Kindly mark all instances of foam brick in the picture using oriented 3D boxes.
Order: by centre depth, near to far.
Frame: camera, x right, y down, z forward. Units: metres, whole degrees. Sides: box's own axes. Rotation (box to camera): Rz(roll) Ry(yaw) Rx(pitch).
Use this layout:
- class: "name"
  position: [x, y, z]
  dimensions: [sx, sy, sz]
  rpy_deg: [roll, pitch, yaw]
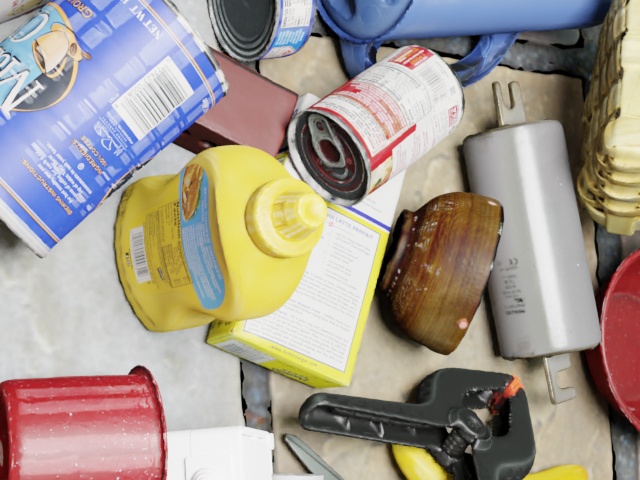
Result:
- class: "foam brick"
  position: [-0.064, -0.083, 0.686]
  dimensions: [0.078, 0.053, 0.051]
  rpy_deg: [25, 70, -25]

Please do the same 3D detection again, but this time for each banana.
- class: "banana"
  position: [0.124, 0.172, 0.765]
  dimensions: [0.197, 0.037, 0.069]
  rpy_deg: [23, 61, -28]

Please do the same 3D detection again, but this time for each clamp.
- class: "clamp"
  position: [0.083, 0.129, 0.711]
  dimensions: [0.164, 0.036, 0.209]
  rpy_deg: [40, 29, 8]

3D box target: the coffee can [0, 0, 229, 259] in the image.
- class: "coffee can"
  position: [-0.136, -0.074, 0.588]
  dimensions: [0.140, 0.103, 0.102]
  rpy_deg: [-43, 106, -9]

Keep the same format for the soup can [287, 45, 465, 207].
- class: "soup can"
  position: [0.038, -0.075, 0.687]
  dimensions: [0.102, 0.069, 0.068]
  rpy_deg: [-37, 102, -33]

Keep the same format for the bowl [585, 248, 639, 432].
- class: "bowl"
  position: [0.265, 0.084, 0.857]
  dimensions: [0.161, 0.055, 0.162]
  rpy_deg: [5, 80, -30]

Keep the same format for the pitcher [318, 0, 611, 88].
- class: "pitcher"
  position: [0.118, -0.200, 0.782]
  dimensions: [0.242, 0.149, 0.145]
  rpy_deg: [-7, 70, -35]

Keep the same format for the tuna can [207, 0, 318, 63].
- class: "tuna can"
  position: [-0.038, -0.160, 0.694]
  dimensions: [0.033, 0.086, 0.086]
  rpy_deg: [-13, 89, -34]

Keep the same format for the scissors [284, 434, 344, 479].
- class: "scissors"
  position: [0.057, 0.192, 0.738]
  dimensions: [0.096, 0.016, 0.202]
  rpy_deg: [-35, 101, -32]

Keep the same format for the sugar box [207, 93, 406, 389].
- class: "sugar box"
  position: [-0.005, 0.001, 0.714]
  dimensions: [0.093, 0.048, 0.176]
  rpy_deg: [27, 66, -26]

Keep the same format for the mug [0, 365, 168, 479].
- class: "mug"
  position: [-0.138, 0.128, 0.591]
  dimensions: [0.081, 0.093, 0.117]
  rpy_deg: [2, 102, -26]

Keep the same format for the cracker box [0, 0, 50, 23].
- class: "cracker box"
  position: [-0.150, -0.183, 0.584]
  dimensions: [0.213, 0.164, 0.072]
  rpy_deg: [-31, 97, -31]

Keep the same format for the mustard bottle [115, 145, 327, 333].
- class: "mustard bottle"
  position: [-0.054, -0.002, 0.596]
  dimensions: [0.058, 0.192, 0.096]
  rpy_deg: [-6, 85, -32]
